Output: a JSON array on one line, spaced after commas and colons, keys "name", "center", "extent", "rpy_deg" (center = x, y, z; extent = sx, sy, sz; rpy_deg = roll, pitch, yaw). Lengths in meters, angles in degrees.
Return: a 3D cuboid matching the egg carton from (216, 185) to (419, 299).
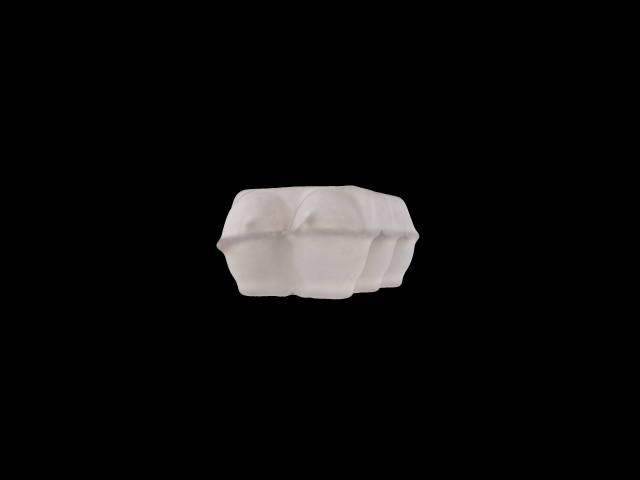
[{"name": "egg carton", "center": [0.004, 0.001, 0.400], "extent": [0.107, 0.069, 0.151], "rpy_deg": [0, 0, 24]}]
